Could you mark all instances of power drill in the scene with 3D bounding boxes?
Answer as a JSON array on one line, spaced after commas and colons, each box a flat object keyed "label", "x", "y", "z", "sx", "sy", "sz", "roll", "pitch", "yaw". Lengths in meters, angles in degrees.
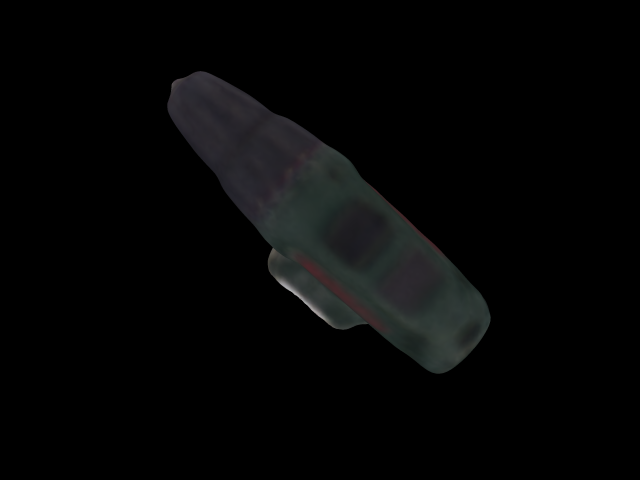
[{"label": "power drill", "x": 0.004, "y": 0.001, "z": 0.400, "sx": 0.229, "sy": 0.208, "sz": 0.076, "roll": 38, "pitch": 81, "yaw": 8}]
